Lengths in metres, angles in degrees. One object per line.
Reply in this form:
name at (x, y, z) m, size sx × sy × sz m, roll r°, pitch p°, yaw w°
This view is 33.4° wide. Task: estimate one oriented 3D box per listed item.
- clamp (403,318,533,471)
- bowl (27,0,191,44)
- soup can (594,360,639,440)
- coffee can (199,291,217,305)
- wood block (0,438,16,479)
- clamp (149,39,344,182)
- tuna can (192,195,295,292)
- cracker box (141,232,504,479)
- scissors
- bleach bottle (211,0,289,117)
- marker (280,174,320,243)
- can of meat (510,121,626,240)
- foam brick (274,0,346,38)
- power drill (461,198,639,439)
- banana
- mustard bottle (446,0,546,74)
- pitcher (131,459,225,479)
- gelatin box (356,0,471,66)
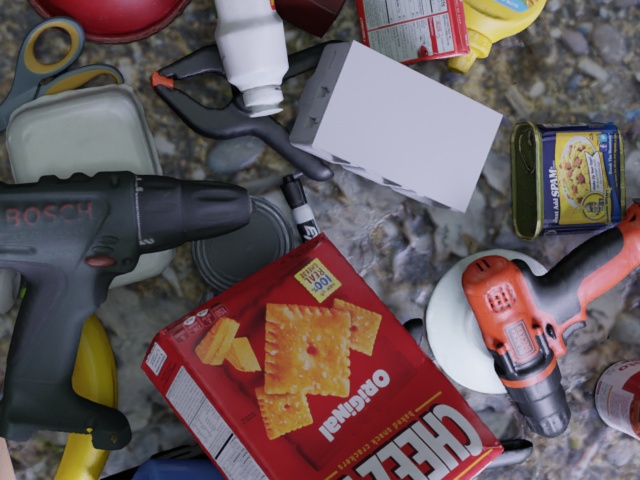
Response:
clamp at (0.073, 0.195, 0.926) m, size 0.164 × 0.036 × 0.210 m, roll 41°, pitch 88°, yaw -9°
bowl at (-0.173, -0.243, 0.863) m, size 0.162 × 0.055 × 0.162 m, roll 0°, pitch 92°, yaw -9°
soup can at (0.288, 0.143, 0.923) m, size 0.068 × 0.102 × 0.068 m, roll 0°, pitch 93°, yaw -9°
coffee can at (-0.038, 0.107, 0.873) m, size 0.140 × 0.103 × 0.103 m, roll 14°, pitch 90°, yaw -9°
wood block at (-0.296, 0.190, 0.846) m, size 0.090 × 0.090 × 0.206 m, roll -15°, pitch 94°, yaw -8°
clamp at (-0.056, -0.110, 0.894) m, size 0.171 × 0.039 × 0.120 m, roll -1°, pitch 87°, yaw -10°
tuna can at (-0.065, 0.004, 0.899) m, size 0.086 × 0.034 × 0.086 m, roll 0°, pitch 92°, yaw -8°
cracker box at (0.002, 0.119, 0.767) m, size 0.163 × 0.072 × 0.214 m, roll -30°, pitch 72°, yaw -34°
scissors at (-0.261, -0.118, 0.866) m, size 0.201 × 0.016 × 0.096 m, roll -17°, pitch 112°, yaw -7°
bleach bottle at (-0.068, -0.222, 0.847) m, size 0.068 × 0.102 × 0.251 m, roll -12°, pitch 91°, yaw 0°
marker at (-0.006, 0.001, 0.915) m, size 0.020 × 0.020 × 0.121 m, roll -22°, pitch 96°, yaw -7°
can of meat at (0.215, -0.053, 0.927) m, size 0.084 × 0.057 × 0.102 m, roll -3°, pitch 94°, yaw -11°
foam brick at (0.002, -0.217, 0.882) m, size 0.051 × 0.053 × 0.078 m, roll 30°, pitch 74°, yaw -9°
power drill at (0.229, 0.063, 0.903) m, size 0.187 × 0.057 × 0.184 m, roll -28°, pitch 116°, yaw -2°
banana at (-0.201, 0.132, 0.886) m, size 0.070 × 0.037 × 0.198 m, roll -6°, pitch 92°, yaw 10°
mustard bottle at (0.152, -0.232, 0.909) m, size 0.096 × 0.058 × 0.191 m, roll 23°, pitch 89°, yaw -7°
pitcher at (-0.023, 0.238, 0.804) m, size 0.242 × 0.149 × 0.145 m, roll 9°, pitch 122°, yaw -22°
gelatin box at (0.077, -0.184, 0.891) m, size 0.089 × 0.030 × 0.073 m, roll -7°, pitch 95°, yaw 33°
